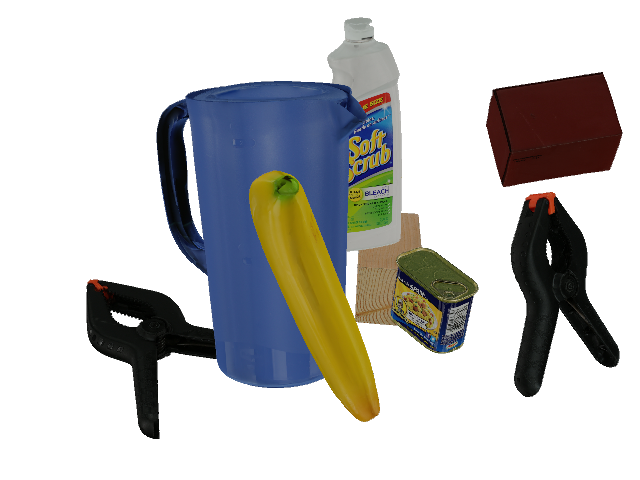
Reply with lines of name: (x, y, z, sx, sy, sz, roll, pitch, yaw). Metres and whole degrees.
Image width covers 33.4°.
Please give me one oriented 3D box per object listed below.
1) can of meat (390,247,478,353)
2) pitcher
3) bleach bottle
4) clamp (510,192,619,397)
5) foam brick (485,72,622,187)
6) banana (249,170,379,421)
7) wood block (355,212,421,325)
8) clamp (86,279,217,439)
can of meat: (0.130, 0.071, 1.243, 0.057, 0.084, 0.102, -19, 41, -33)
pitcher: (-0.047, -0.009, 0.882, 0.144, 0.243, 0.149, -7, 15, -19)
bleach bottle: (0.037, -0.115, 1.166, 0.102, 0.251, 0.068, -8, 25, -10)
clamp: (0.195, 0.048, 0.913, 0.120, 0.171, 0.039, -23, 7, -39)
foam brick: (0.159, -0.076, 0.731, 0.078, 0.051, 0.053, -9, -25, -1)
banana: (-0.007, 0.028, 0.652, 0.037, 0.198, 0.069, -20, 37, 2)
wood block: (0.101, 0.037, 1.576, 0.091, 0.090, 0.206, 4, 25, 1)
clamp: (-0.146, 0.093, 1.011, 0.164, 0.036, 0.210, -20, 41, -34)
